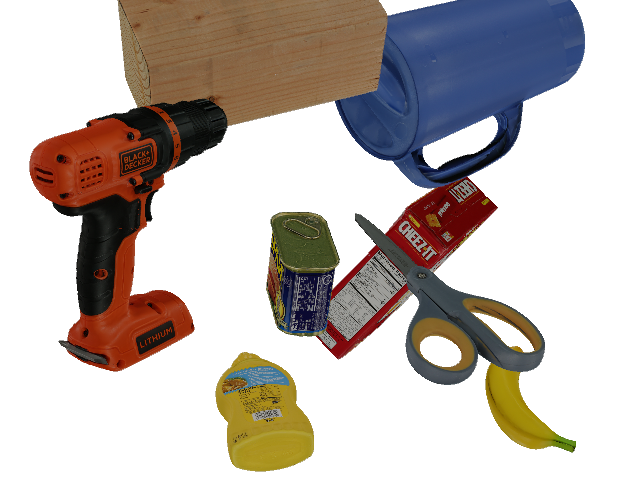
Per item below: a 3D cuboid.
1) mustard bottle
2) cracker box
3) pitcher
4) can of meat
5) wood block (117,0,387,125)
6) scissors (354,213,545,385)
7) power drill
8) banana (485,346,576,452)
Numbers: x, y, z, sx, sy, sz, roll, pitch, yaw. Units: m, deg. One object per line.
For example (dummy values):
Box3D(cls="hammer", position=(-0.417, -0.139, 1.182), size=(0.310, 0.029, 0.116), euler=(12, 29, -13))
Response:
Box3D(cls="mustard bottle", position=(-0.074, 0.190, 1.260), size=(0.096, 0.058, 0.192), euler=(-9, 29, -11))
Box3D(cls="cracker box", position=(0.094, 0.028, 1.269), size=(0.214, 0.072, 0.164), euler=(-49, -9, 33))
Box3D(cls="pitcher", position=(0.144, -0.164, 1.045), size=(0.242, 0.149, 0.145), euler=(-22, 46, -29))
Box3D(cls="can of meat", position=(-0.020, 0.033, 1.054), size=(0.057, 0.084, 0.102), euler=(-1, 33, -12))
Box3D(cls="wood block", position=(-0.057, -0.164, 0.909), size=(0.205, 0.090, 0.091), euler=(-15, -35, -16))
Box3D(cls="scissors", position=(0.060, 0.039, 0.727), size=(0.096, 0.016, 0.202), euler=(-25, 41, -34))
Box3D(cls="power drill", position=(-0.137, -0.009, 0.814), size=(0.057, 0.188, 0.184), euler=(15, 26, 34))
Box3D(cls="banana", position=(0.217, 0.175, 1.182), size=(0.069, 0.037, 0.198), euler=(11, 25, -14))
